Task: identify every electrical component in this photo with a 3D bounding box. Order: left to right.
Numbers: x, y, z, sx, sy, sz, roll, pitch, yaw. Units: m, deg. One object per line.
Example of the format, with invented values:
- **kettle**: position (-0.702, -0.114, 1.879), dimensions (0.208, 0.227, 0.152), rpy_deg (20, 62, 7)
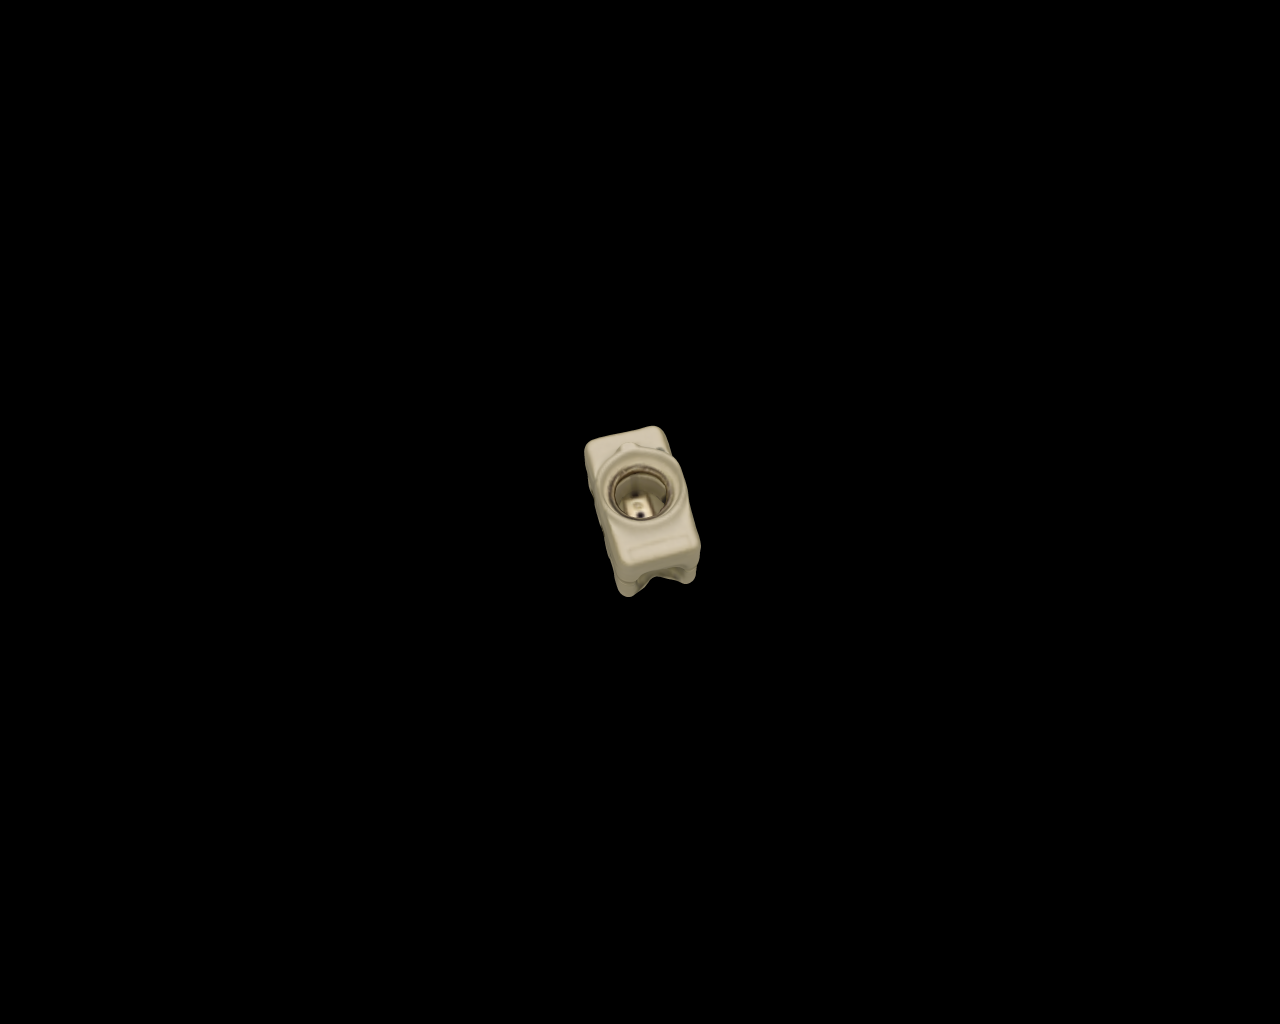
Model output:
- **electrical component**: position (0.001, -0.003, 0.650), dimensions (0.050, 0.089, 0.055), rpy_deg (-13, -28, -7)
